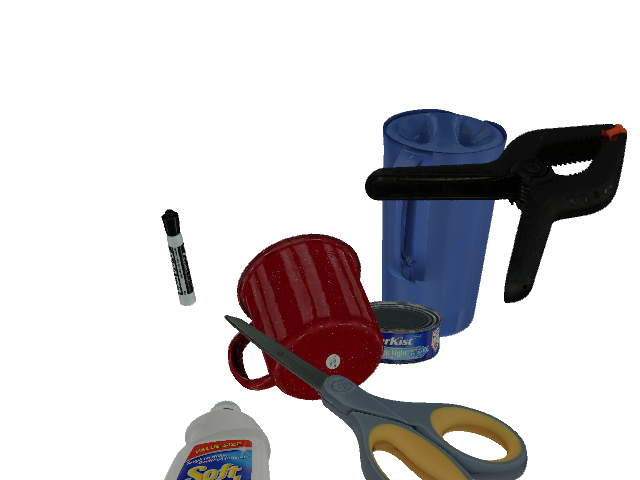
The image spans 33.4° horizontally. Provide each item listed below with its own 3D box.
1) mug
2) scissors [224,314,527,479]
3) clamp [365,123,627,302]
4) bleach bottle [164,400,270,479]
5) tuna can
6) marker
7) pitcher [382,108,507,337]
[{"bbox_3d":[-0.015,0.063,0.747,0.117,0.081,0.093,-32,-46,10],"label":"mug"},{"bbox_3d":[0.031,0.084,0.576,0.096,0.016,0.202,-8,30,-27],"label":"scissors"},{"bbox_3d":[0.162,-0.034,0.806,0.209,0.036,0.165,-21,45,-21],"label":"clamp"},{"bbox_3d":[-0.092,0.212,0.875,0.102,0.068,0.251,-1,24,-1],"label":"bleach bottle"},{"bbox_3d":[0.068,0.084,0.982,0.086,0.034,0.086,1,14,0],"label":"tuna can"},{"bbox_3d":[-0.160,0.019,1.206,0.020,0.121,0.020,-6,30,3],"label":"marker"},{"bbox_3d":[0.123,-0.013,1.190,0.149,0.243,0.145,-4,27,-13],"label":"pitcher"}]
